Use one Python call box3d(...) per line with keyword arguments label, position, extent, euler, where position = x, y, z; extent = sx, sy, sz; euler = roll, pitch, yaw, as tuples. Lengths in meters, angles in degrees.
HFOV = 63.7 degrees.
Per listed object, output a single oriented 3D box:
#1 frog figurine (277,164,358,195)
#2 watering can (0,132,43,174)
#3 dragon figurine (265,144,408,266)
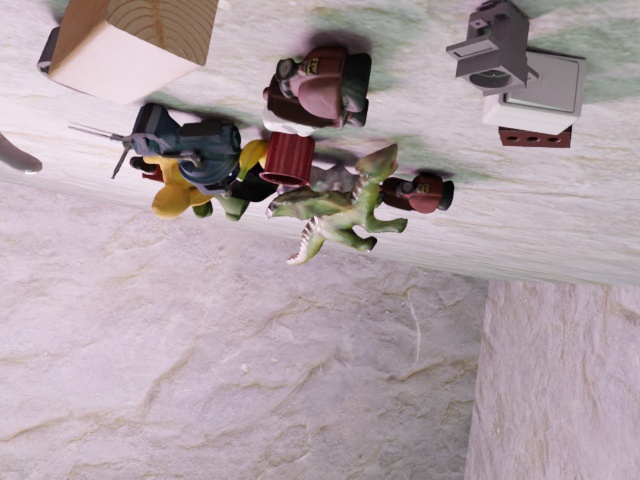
box3d(label="frog figurine", position=(-0.002, -0.106, 1.043), extent=(0.159, 0.125, 0.135), euler=(24, 150, -14))
box3d(label="watering can", position=(-0.473, -0.187, 0.590), extent=(0.348, 0.222, 0.105), euler=(8, -169, 7))
box3d(label="dragon figurine", position=(0.003, -0.049, 0.972), extent=(0.405, 0.125, 0.241), euler=(-32, 144, 33))
